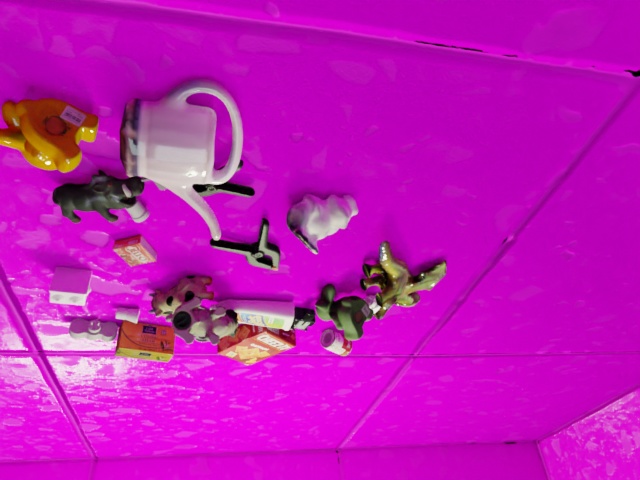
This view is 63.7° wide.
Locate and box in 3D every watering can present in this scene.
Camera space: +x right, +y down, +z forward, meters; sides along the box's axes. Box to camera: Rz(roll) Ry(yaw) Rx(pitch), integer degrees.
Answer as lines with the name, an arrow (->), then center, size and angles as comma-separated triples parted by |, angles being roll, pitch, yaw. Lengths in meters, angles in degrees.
watering can -> -0.269, -0.146, 0.995 | 0.224, 0.106, 0.340 | 5, 122, -15

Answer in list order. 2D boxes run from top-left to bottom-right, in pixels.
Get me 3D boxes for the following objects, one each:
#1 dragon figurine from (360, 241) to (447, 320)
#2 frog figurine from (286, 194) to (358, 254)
dragon figurine -> 0.251, 0.100, 1.471 | 0.244, 0.124, 0.400 | -17, 148, -16
frog figurine -> 0.004, -0.061, 1.212 | 0.160, 0.124, 0.135 | -47, 129, -7
